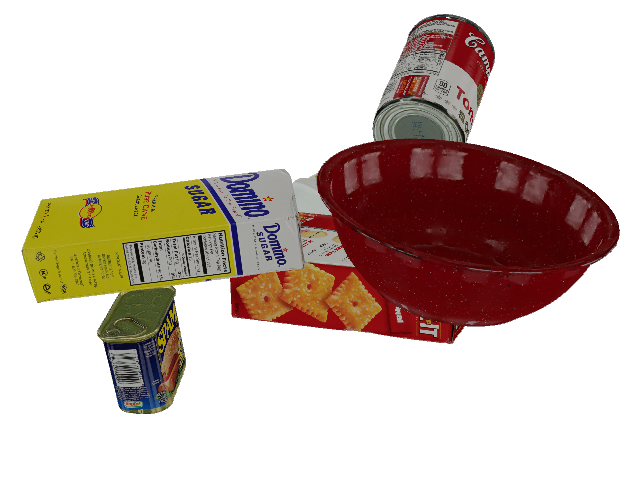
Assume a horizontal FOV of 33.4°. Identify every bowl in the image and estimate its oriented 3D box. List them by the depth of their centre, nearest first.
[{"bbox_3d":[0.075,0.000,0.578,0.162,0.055,0.162,6,26,-3],"label":"bowl"}]

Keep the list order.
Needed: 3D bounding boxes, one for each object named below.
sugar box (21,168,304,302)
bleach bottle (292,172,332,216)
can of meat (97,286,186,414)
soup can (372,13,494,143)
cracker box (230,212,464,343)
[{"bbox_3d":[-0.102,-0.006,0.714,0.176,0.048,0.093,-10,25,-2],"label":"sugar box"},{"bbox_3d":[0.084,-0.083,1.316,0.103,0.068,0.250,28,45,35],"label":"bleach bottle"},{"bbox_3d":[-0.163,0.101,0.999,0.057,0.084,0.102,-3,25,8],"label":"can of meat"},{"bbox_3d":[0.082,-0.107,0.770,0.068,0.102,0.068,14,-41,12],"label":"soup can"},{"bbox_3d":[0.044,0.032,1.014,0.214,0.072,0.164,6,18,21],"label":"cracker box"}]
